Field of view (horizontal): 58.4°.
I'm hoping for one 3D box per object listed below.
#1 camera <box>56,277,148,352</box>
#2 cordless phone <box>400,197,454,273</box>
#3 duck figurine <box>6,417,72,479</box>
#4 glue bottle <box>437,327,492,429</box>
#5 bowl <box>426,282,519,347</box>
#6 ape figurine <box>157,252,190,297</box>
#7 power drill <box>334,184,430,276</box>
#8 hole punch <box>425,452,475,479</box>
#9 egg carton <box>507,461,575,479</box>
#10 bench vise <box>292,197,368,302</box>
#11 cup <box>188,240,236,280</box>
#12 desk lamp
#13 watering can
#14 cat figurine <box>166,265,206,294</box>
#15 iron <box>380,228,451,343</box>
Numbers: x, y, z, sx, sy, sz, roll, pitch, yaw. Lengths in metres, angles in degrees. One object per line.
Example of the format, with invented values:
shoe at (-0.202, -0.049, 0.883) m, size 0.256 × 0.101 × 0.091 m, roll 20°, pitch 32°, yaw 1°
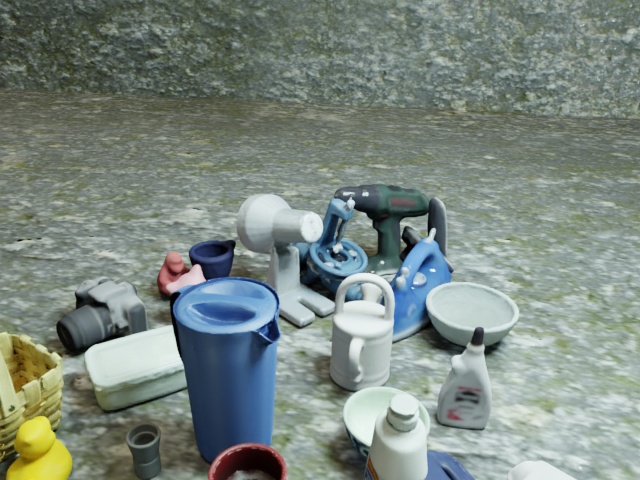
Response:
camera at (-0.400, 0.128, 1.019) m, size 0.142 × 0.101 × 0.137 m, roll 21°, pitch 32°, yaw 33°
cordless phone at (0.242, -0.020, 1.276) m, size 0.094 × 0.185 × 0.147 m, roll -8°, pitch 28°, yaw -19°
duck figurine at (-0.365, 0.276, 0.736) m, size 0.077 × 0.086 × 0.104 m, roll -4°, pitch 27°, yaw -13°
glue bottle at (0.219, 0.200, 0.839) m, size 0.078 × 0.173 × 0.037 m, roll 4°, pitch 26°, yaw 3°
bowl at (0.276, 0.149, 1.060) m, size 0.167 × 0.075 × 0.167 m, roll 2°, pitch 26°, yaw -1°
ape figurine at (-0.296, 0.068, 1.160) m, size 0.075 × 0.092 × 0.078 m, roll 23°, pitch 33°, yaw 36°
power drill at (0.132, -0.027, 1.256) m, size 0.230 × 0.208 × 0.075 m, roll -10°, pitch 29°, yaw -24°
hole punch at (0.150, 0.308, 0.706) m, size 0.101 × 0.091 × 0.108 m, roll -9°, pitch 28°, yaw -22°
egg carton at (0.284, 0.335, 0.684) m, size 0.149 × 0.069 × 0.107 m, roll 23°, pitch 33°, yaw 36°
bench vise at (0.005, 0.009, 1.159) m, size 0.206 × 0.220 × 0.122 m, roll 13°, pitch 28°, yaw 22°
cup at (-0.215, 0.055, 1.189) m, size 0.091 × 0.095 × 0.118 m, roll 16°, pitch 29°, yaw 26°
desk lamp at (-0.064, 0.027, 1.124) m, size 0.118 × 0.214 × 0.202 m, roll -22°, pitch 35°, yaw -40°
watering can at (0.068, 0.136, 0.934) m, size 0.101 × 0.194 × 0.172 m, roll -3°, pitch 26°, yaw -9°
cat figurine at (-0.215, 0.104, 1.063) m, size 0.127 × 0.118 × 0.067 m, roll 3°, pitch 26°, yaw 3°
iron at (0.180, 0.081, 1.115) m, size 0.118 × 0.141 × 0.259 m, roll 14°, pitch 28°, yaw 23°
